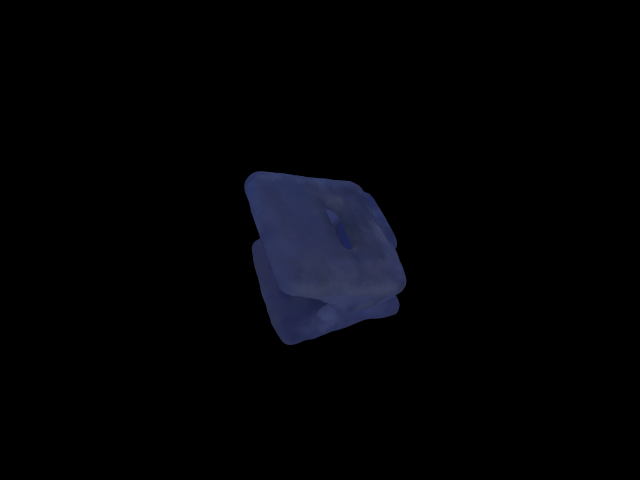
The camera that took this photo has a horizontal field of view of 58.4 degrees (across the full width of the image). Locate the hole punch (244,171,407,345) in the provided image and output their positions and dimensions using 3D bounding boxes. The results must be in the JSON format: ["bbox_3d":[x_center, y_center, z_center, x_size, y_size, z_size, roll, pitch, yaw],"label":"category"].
[{"bbox_3d":[0.004,0.001,0.400,0.101,0.091,0.108,-15,54,-11],"label":"hole punch"}]
